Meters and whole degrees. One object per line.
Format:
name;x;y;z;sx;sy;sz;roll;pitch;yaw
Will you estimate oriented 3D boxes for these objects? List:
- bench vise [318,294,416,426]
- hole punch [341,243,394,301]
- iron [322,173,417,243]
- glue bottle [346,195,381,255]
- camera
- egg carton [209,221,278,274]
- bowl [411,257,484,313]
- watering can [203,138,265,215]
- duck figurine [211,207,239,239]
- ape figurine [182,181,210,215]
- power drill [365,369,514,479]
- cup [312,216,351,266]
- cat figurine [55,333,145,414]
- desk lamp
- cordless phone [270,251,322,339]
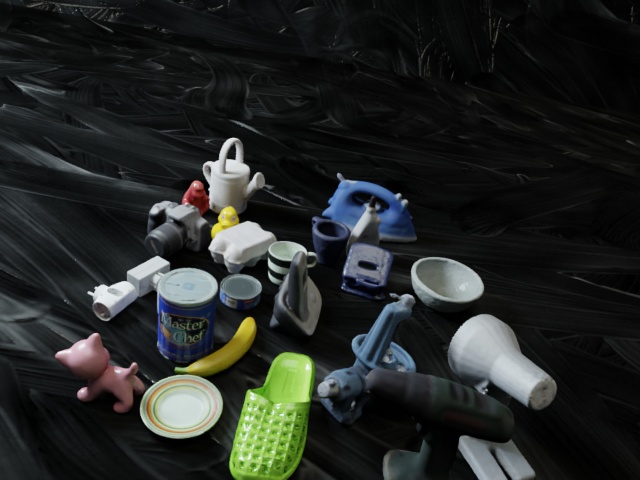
bench vise;0.096;0.204;0.966;0.121;0.220;0.208;25;35;21
hole punch;0.109;0.071;1.300;0.108;0.091;0.101;15;32;5
iron;0.145;-0.086;1.511;0.258;0.141;0.119;14;32;5
glue bottle;0.115;-0.031;1.384;0.078;0.173;0.037;-4;35;-23
camera;-0.341;-0.025;1.299;0.143;0.101;0.137;23;34;18
egg carton;-0.174;0.015;1.318;0.107;0.069;0.151;31;37;29
bowl;0.281;0.114;1.303;0.167;0.075;0.167;8;32;-5
watering can;-0.222;-0.167;1.471;0.173;0.194;0.101;11;32;0
duck figurine;-0.219;-0.040;1.375;0.077;0.086;0.104;9;32;-4
ape figurine;-0.312;-0.105;1.442;0.078;0.092;0.076;-11;38;-32
power drill;0.162;0.290;0.863;0.229;0.208;0.075;9;32;-4
cup;0.013;0.005;1.370;0.092;0.095;0.117;-16;41;-36
cat figurine;-0.350;0.205;0.918;0.127;0.118;0.067;13;32;3
desk lamp;0.295;0.260;0.947;0.118;0.213;0.202;-5;35;-24
cordless phone;-0.036;0.087;1.139;0.094;0.185;0.147;12;32;2
